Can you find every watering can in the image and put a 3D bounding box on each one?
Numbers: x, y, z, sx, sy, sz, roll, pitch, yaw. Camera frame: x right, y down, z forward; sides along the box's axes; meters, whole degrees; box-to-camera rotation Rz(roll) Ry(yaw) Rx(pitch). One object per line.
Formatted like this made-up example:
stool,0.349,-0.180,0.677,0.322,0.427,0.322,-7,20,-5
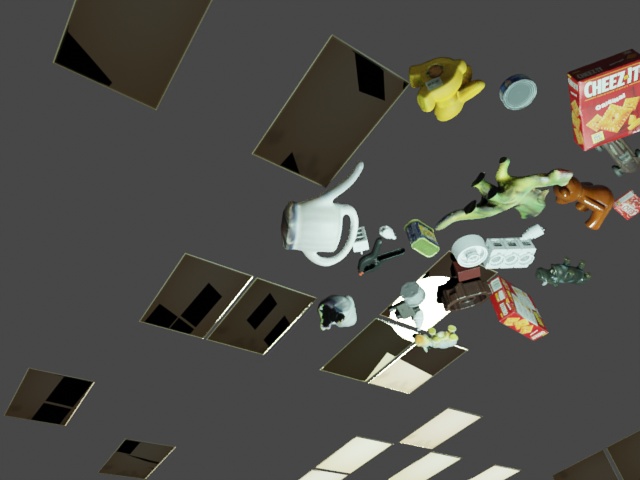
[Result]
watering can,0.004,-0.074,1.474,0.224,0.106,0.340,3,119,-10

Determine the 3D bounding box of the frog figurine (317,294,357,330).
frog figurine,0.071,0.246,1.796,0.160,0.124,0.135,-6,138,-56

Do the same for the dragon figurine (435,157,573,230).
dragon figurine,0.549,-0.105,1.508,0.242,0.125,0.403,19,145,-20
